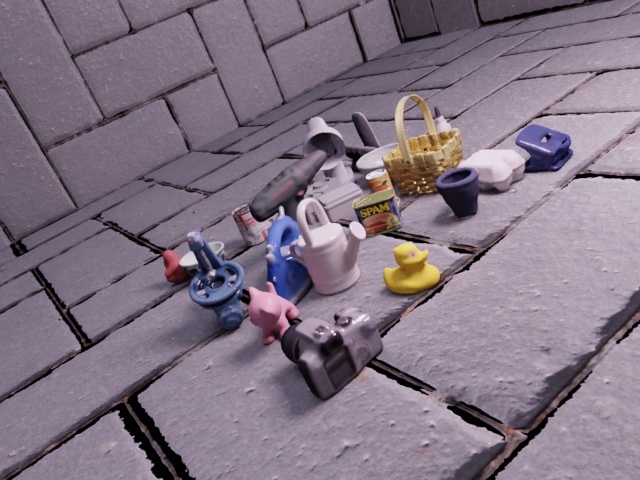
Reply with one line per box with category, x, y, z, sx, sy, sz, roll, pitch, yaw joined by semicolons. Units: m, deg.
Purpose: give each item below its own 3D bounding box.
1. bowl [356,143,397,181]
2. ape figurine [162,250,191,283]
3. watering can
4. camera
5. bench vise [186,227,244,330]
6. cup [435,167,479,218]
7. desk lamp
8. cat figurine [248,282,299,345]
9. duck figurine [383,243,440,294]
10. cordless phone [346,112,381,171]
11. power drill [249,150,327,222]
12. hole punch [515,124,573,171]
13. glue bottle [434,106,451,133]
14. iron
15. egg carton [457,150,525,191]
bowl;0.192;-0.210;1.617;0.167;0.075;0.167;-19;23;9
ape figurine;-0.384;0.066;1.513;0.075;0.092;0.078;0;32;42
watering can;0.011;0.003;1.158;0.172;0.194;0.101;-17;23;12
camera;0.004;0.163;0.932;0.143;0.101;0.136;-35;26;-27
bench vise;-0.239;0.067;1.214;0.122;0.220;0.206;-32;25;-21
cup;0.305;-0.103;1.252;0.091;0.095;0.117;-19;23;7
desk lamp;0.021;-0.248;1.679;0.118;0.214;0.203;-21;23;4
cat figurine;-0.096;0.128;1.079;0.067;0.118;0.128;-17;23;13
duck figurine;0.162;0.047;1.063;0.104;0.086;0.077;-11;25;25
cordless phone;0.126;-0.306;1.747;0.094;0.185;0.147;-34;25;-25
power drill;-0.049;-0.079;1.376;0.230;0.209;0.075;-32;25;-21
hole punch;0.516;-0.218;1.316;0.100;0.091;0.109;3;34;46
glue bottle;0.327;-0.269;1.497;0.037;0.173;0.078;-7;27;32
iron;-0.079;0.033;1.242;0.118;0.142;0.258;-16;24;15
egg carton;0.394;-0.162;1.334;0.107;0.069;0.149;-35;26;-27
